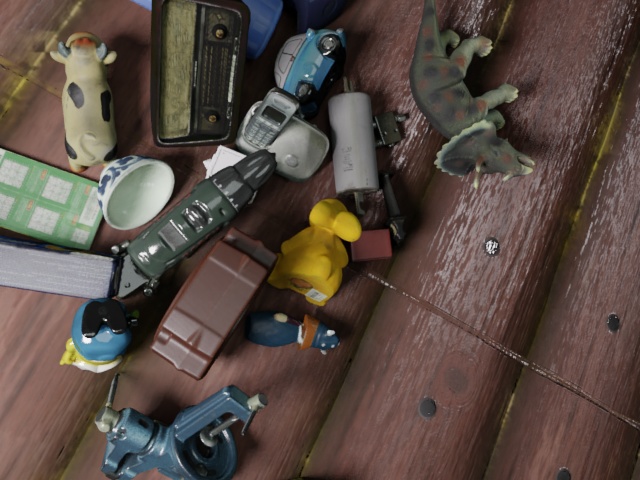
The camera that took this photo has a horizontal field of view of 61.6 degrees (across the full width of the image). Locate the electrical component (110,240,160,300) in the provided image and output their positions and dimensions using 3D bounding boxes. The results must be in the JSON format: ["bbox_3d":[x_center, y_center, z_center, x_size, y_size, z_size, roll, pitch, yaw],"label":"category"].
[{"bbox_3d":[-0.287,0.046,0.807,0.078,0.045,0.102,-31,94,-21],"label":"electrical component"}]

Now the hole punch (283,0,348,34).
[{"bbox_3d":[-0.005,-0.419,0.929,0.142,0.116,0.092,-37,104,-19],"label":"hole punch"}]

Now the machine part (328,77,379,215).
[{"bbox_3d":[0.058,-0.164,0.935,0.079,0.079,0.243,-2,85,-19],"label":"machine part"}]

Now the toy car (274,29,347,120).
[{"bbox_3d":[-0.025,-0.291,0.918,0.103,0.109,0.161,29,86,10],"label":"toy car"}]

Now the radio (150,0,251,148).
[{"bbox_3d":[-0.181,-0.252,0.795,0.131,0.229,0.073,-3,41,-22],"label":"radio"}]

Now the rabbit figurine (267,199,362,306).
[{"bbox_3d":[-0.002,-0.003,0.872,0.122,0.162,0.173,24,58,-3],"label":"rabbit figurine"}]

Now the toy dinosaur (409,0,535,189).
[{"bbox_3d":[0.240,-0.274,0.998,0.192,0.131,0.404,-35,89,-20],"label":"toy dinosaur"}]

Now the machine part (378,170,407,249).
[{"bbox_3d":[0.128,-0.059,0.954,0.039,0.084,0.139,-11,75,3],"label":"machine part"}]

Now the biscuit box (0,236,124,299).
[{"bbox_3d":[-0.384,0.036,0.744,0.203,0.059,0.062,10,92,-8],"label":"biscuit box"}]

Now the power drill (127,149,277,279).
[{"bbox_3d":[-0.167,-0.035,0.775,0.232,0.207,0.086,-42,105,-16],"label":"power drill"}]

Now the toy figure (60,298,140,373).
[{"bbox_3d":[-0.293,0.124,0.725,0.082,0.180,0.089,22,56,-13],"label":"toy figure"}]

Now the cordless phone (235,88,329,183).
[{"bbox_3d":[-0.044,-0.173,0.845,0.146,0.184,0.089,28,71,-14],"label":"cordless phone"}]

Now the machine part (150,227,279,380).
[{"bbox_3d":[-0.148,0.091,0.765,0.087,0.201,0.201,33,74,-2],"label":"machine part"}]

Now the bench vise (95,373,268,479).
[{"bbox_3d":[-0.182,0.263,0.749,0.240,0.129,0.223,-36,108,20],"label":"bench vise"}]

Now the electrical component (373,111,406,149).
[{"bbox_3d":[0.123,-0.201,0.992,0.094,0.021,0.063,-20,91,-21],"label":"electrical component"}]

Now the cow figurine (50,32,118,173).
[{"bbox_3d":[-0.337,-0.204,0.777,0.085,0.127,0.194,-3,87,-23],"label":"cow figurine"}]

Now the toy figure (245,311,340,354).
[{"bbox_3d":[-0.042,0.147,0.871,0.154,0.064,0.058,10,64,-17],"label":"toy figure"}]

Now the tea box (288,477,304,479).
[{"bbox_3d":[-0.037,0.465,0.817,0.068,0.098,0.169,-4,84,-20],"label":"tea box"}]
